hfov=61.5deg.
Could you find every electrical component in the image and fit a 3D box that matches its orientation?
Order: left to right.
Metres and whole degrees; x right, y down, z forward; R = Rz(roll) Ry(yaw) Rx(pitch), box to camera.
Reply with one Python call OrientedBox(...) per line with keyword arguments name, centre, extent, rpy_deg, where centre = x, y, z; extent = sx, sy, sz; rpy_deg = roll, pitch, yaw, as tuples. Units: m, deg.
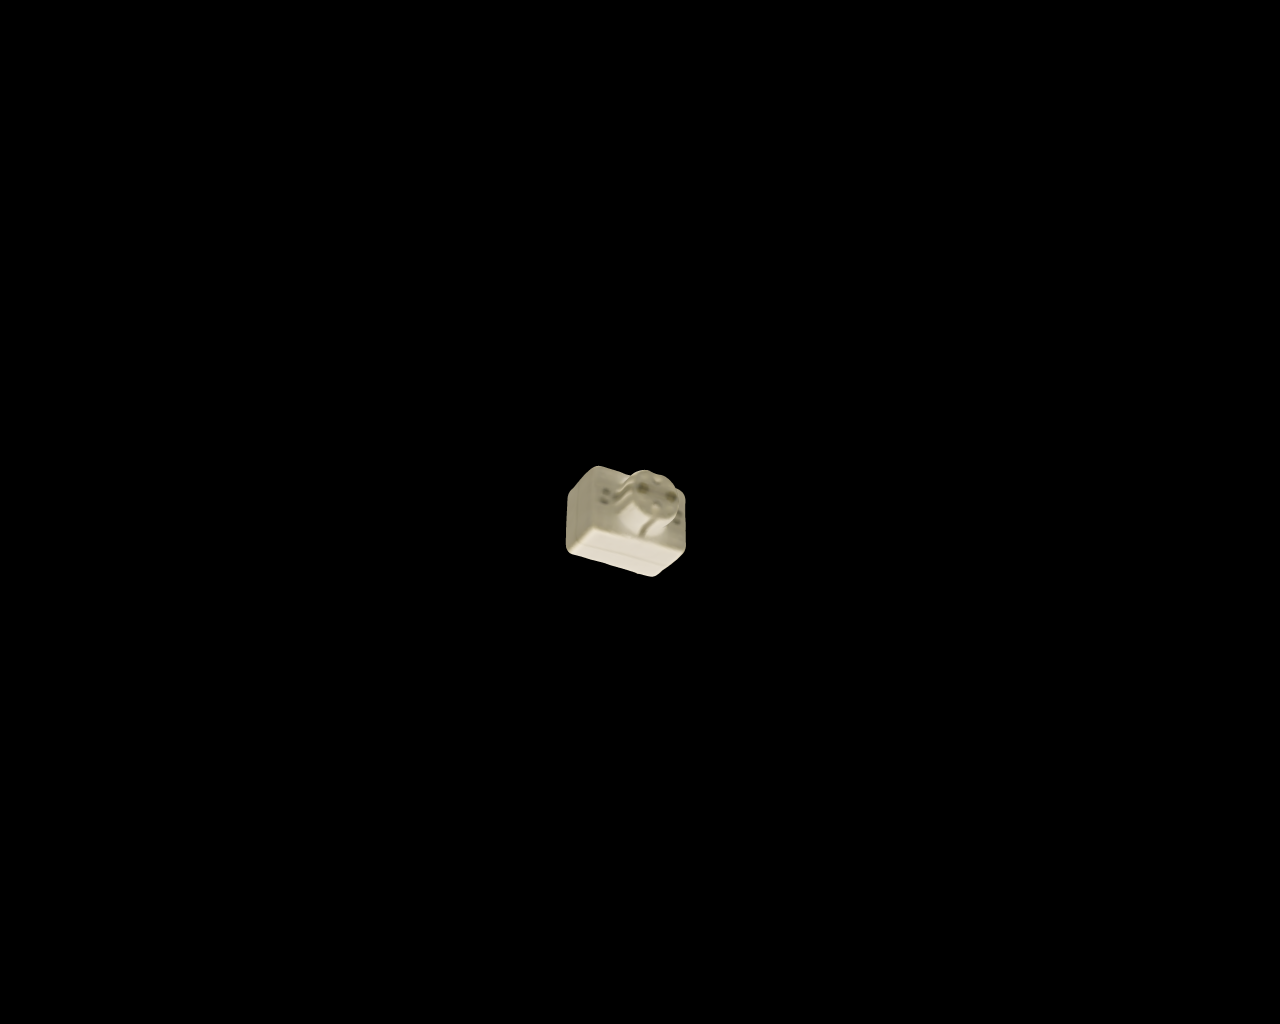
OrientedBox(name="electrical component", centre=(0.001, -0.003, 0.650), extent=(0.066, 0.047, 0.076), rpy_deg=(17, -36, -24))
